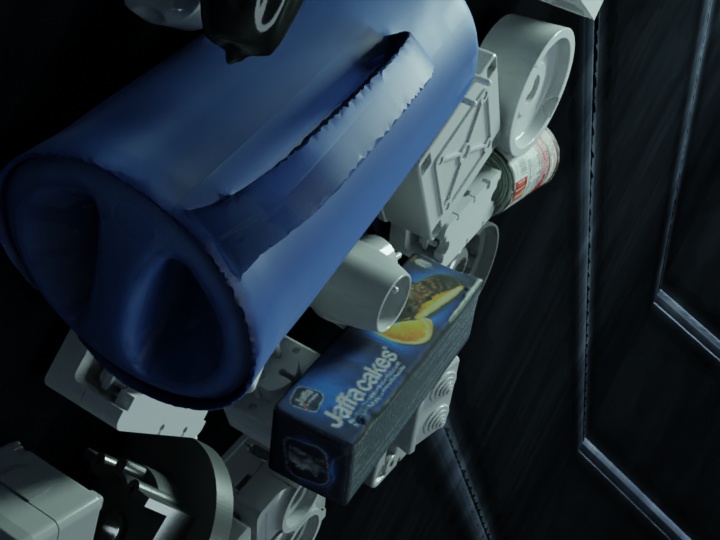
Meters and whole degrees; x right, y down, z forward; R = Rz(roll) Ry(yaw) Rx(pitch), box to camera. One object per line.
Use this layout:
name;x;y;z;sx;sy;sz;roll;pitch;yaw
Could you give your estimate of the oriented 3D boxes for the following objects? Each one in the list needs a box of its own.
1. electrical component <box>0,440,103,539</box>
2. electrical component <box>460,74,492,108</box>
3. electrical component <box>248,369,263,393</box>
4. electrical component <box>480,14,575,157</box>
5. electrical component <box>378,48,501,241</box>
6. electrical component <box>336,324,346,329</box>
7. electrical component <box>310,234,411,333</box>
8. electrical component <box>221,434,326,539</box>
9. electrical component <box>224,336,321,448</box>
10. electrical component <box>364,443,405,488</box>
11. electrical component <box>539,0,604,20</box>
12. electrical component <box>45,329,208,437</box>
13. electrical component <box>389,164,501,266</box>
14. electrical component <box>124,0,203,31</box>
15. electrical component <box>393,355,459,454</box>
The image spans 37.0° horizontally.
electrical component;-0.175;0.144;0.520;0.061;0.062;0.096;-26;138;-58
electrical component;0.047;-0.127;0.696;0.065;0.077;0.047;-55;158;-21
electrical component;-0.069;0.039;0.674;0.065;0.044;0.044;-58;159;-27
electrical component;0.119;-0.151;0.859;0.108;0.060;0.108;-49;155;-33
electrical component;0.052;-0.095;0.774;0.108;0.056;0.108;-56;158;-19
electrical component;0.001;0.022;0.820;0.046;0.040;0.040;-62;160;14
electrical component;0.000;0.000;0.736;0.079;0.077;0.044;-36;146;-50
electrical component;-0.094;0.200;0.777;0.186;0.060;0.105;-45;153;-39
electrical component;-0.058;0.074;0.730;0.065;0.047;0.076;-53;157;-26
electrical component;0.013;0.140;0.957;0.095;0.059;0.053;-39;148;-47
electrical component;0.155;-0.259;0.814;0.089;0.062;0.150;-66;159;7
electrical component;-0.114;0.050;0.557;0.050;0.056;0.089;-63;159;-2
electrical component;0.064;-0.050;0.856;0.089;0.056;0.050;-45;153;-39
electrical component;-0.073;-0.125;0.465;0.062;0.043;0.043;-8;122;-67
electrical component;0.031;0.087;0.885;0.048;0.100;0.099;-30;143;-34
